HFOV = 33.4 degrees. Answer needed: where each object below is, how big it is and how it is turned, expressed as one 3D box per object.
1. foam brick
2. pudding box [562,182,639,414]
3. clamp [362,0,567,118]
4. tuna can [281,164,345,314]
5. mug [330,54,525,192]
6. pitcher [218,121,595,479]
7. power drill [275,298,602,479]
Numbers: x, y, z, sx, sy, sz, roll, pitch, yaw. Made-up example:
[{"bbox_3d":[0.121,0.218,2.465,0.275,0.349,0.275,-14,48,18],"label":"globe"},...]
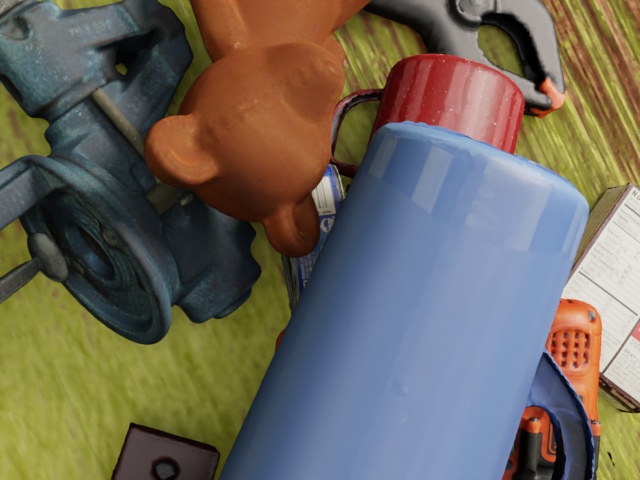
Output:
[{"bbox_3d":[-0.092,0.145,0.584,0.053,0.051,0.078,18,82,-8],"label":"foam brick"},{"bbox_3d":[0.187,0.035,0.649,0.090,0.039,0.113,37,79,-4],"label":"pudding box"},{"bbox_3d":[0.091,-0.151,0.649,0.171,0.039,0.120,39,86,-7],"label":"clamp"},{"bbox_3d":[-0.004,0.001,0.593,0.033,0.086,0.086,-7,86,-5],"label":"tuna can"},{"bbox_3d":[0.059,-0.056,0.616,0.117,0.093,0.081,12,77,19],"label":"mug"},{"bbox_3d":[0.045,0.077,0.504,0.149,0.145,0.243,21,90,-45],"label":"pitcher"},{"bbox_3d":[0.063,0.120,0.599,0.187,0.057,0.184,3,93,-4],"label":"power drill"}]
